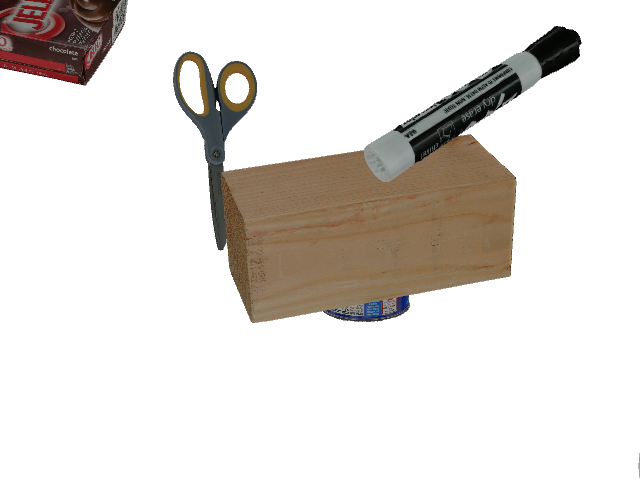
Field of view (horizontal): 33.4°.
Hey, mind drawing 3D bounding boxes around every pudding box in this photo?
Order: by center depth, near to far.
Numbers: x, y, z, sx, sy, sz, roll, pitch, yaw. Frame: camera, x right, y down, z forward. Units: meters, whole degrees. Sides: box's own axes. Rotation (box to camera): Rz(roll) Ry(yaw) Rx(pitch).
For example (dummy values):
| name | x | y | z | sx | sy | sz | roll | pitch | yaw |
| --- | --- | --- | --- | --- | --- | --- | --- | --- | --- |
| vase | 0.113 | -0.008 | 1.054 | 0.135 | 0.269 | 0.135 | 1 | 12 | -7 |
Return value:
| name | x | y | z | sx | sy | sz | roll | pitch | yaw |
| --- | --- | --- | --- | --- | --- | --- | --- | --- | --- |
| pudding box | -0.208 | -0.169 | 0.830 | 0.090 | 0.039 | 0.113 | 12 | 36 | 1 |

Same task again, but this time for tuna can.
| name | x | y | z | sx | sy | sz | roll | pitch | yaw |
| --- | --- | --- | --- | --- | --- | --- | --- | --- | --- |
| tuna can | 0.042 | 0.045 | 1.007 | 0.086 | 0.034 | 0.086 | -1 | 19 | 0 |

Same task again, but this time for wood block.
| name | x | y | z | sx | sy | sz | roll | pitch | yaw |
| --- | --- | --- | --- | --- | --- | --- | --- | --- | --- |
| wood block | 0.035 | -0.011 | 0.822 | 0.206 | 0.090 | 0.091 | -10 | 29 | -13 |

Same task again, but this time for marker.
| name | x | y | z | sx | sy | sz | roll | pitch | yaw |
| --- | --- | --- | --- | --- | --- | --- | --- | --- | --- |
| marker | 0.073 | -0.065 | 0.489 | 0.121 | 0.020 | 0.020 | -33 | 11 | -17 |

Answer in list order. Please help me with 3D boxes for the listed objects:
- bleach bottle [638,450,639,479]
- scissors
| name | x | y | z | sx | sy | sz | roll | pitch | yaw |
| --- | --- | --- | --- | --- | --- | --- | --- | --- | --- |
| bleach bottle | 0.280 | 0.091 | 0.689 | 0.103 | 0.068 | 0.250 | 12 | 24 | 25 |
| scissors | -0.092 | -0.098 | 1.084 | 0.096 | 0.202 | 0.016 | -18 | -2 | -24 |
